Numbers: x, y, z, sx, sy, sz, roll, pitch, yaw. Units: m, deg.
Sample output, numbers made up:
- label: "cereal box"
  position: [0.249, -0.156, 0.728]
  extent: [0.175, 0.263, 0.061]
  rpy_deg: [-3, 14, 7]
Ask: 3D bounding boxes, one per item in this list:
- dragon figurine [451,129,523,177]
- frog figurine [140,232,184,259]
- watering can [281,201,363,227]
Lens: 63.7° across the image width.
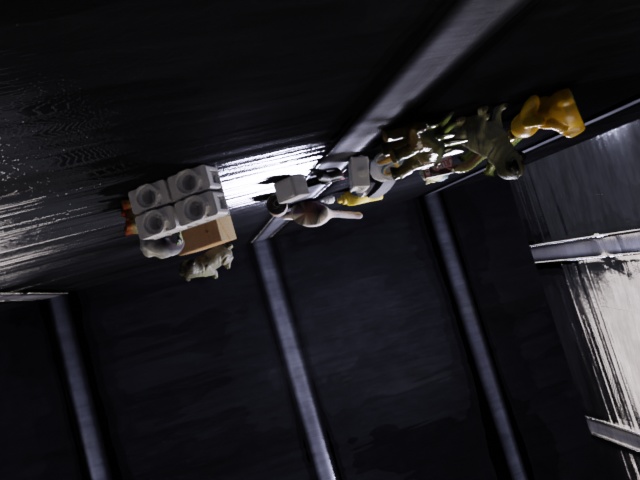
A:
- label: "dragon figurine"
  position: [0.542, -0.302, 1.525]
  extent: [0.415, 0.123, 0.238]
  rpy_deg: [-24, 156, -53]
- label: "frog figurine"
  position: [-0.507, 0.013, 1.610]
  extent: [0.157, 0.122, 0.140]
  rpy_deg: [-32, -172, 31]
- label: "watering can"
  position: [0.007, -0.108, 2.154]
  extent: [0.347, 0.104, 0.224]
  rpy_deg: [-2, 179, 3]
